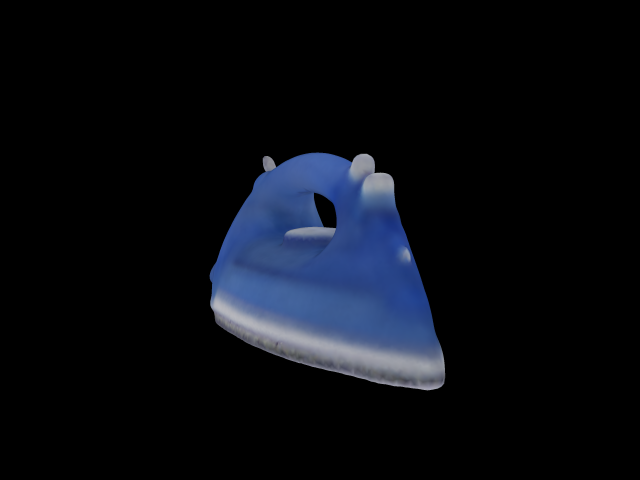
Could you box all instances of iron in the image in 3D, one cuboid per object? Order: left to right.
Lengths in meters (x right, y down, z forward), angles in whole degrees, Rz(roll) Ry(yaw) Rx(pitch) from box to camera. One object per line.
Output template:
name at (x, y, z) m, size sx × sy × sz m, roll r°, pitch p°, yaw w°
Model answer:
iron at (0.004, 0.001, 0.400) m, size 0.119 × 0.141 × 0.257 m, roll -1°, pitch 2°, yaw -27°
